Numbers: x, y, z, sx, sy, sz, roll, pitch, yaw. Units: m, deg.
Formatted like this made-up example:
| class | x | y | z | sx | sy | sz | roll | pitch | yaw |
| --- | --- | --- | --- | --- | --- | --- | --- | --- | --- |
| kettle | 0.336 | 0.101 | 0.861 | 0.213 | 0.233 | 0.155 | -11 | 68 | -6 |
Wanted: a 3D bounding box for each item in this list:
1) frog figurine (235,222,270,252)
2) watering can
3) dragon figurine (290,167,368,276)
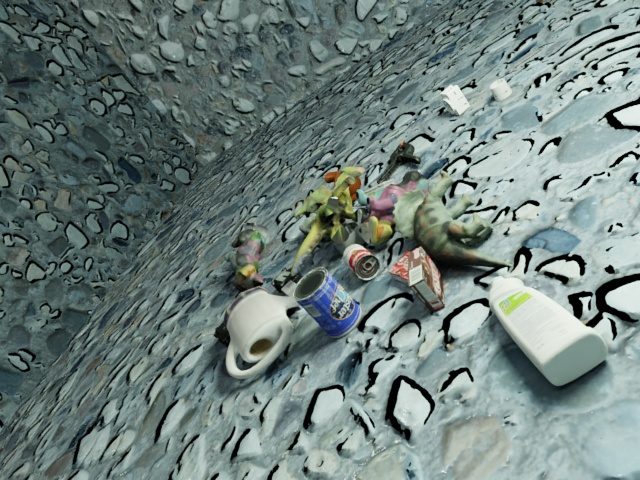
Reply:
| class | x | y | z | sx | sy | sz | roll | pitch | yaw |
| --- | --- | --- | --- | --- | --- | --- | --- | --- | --- |
| frog figurine | -0.256 | 0.019 | 1.944 | 0.137 | 0.122 | 0.160 | 2 | 83 | 47 |
| watering can | -0.131 | 0.202 | 1.358 | 0.348 | 0.102 | 0.228 | -47 | 42 | -1 |
| dragon figurine | 0.005 | -0.077 | 1.527 | 0.414 | 0.121 | 0.244 | -47 | 24 | -12 |
